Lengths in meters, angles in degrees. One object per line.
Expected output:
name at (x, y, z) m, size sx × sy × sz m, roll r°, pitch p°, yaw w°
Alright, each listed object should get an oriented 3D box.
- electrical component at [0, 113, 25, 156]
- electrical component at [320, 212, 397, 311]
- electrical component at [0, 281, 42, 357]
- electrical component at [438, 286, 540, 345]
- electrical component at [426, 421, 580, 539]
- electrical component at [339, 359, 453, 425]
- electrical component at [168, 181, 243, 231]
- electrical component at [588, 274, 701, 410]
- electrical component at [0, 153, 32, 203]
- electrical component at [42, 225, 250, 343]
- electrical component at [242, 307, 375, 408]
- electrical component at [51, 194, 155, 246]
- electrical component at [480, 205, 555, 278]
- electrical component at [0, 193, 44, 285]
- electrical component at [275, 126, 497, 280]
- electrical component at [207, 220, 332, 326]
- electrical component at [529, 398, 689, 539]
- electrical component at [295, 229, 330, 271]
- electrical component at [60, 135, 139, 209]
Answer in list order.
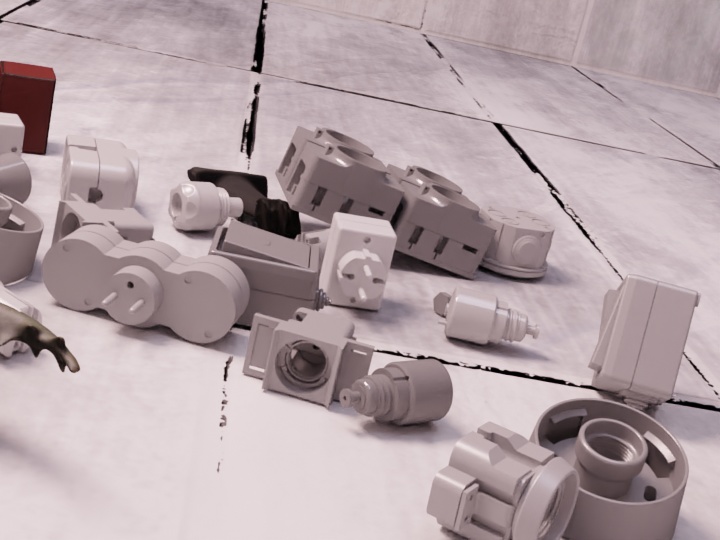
electrical component at (-0.342, -0.110, 0.955) m, size 0.083 × 0.047 × 0.076 m, roll 2°, pitch 22°, yaw -28°
electrical component at (0.000, 0.000, 0.845) m, size 0.047 × 0.065 × 0.076 m, roll 9°, pitch 20°, yaw -12°
electrical component at (-0.225, 0.028, 0.662) m, size 0.046 × 0.040 × 0.040 m, roll 27°, pitch 23°, yaw 19°
electrical component at (0.101, 0.039, 0.840) m, size 0.078 × 0.040 × 0.040 m, roll 14°, pitch 19°, yaw 0°
electrical component at (0.081, 0.120, 0.578) m, size 0.057 × 0.058 × 0.078 m, roll 21°, pitch 20°, yaw 30°
electrical component at (0.023, 0.078, 0.681) m, size 0.078 × 0.040 × 0.040 m, roll -1°, pitch 24°, yaw -35°
electrical component at (-0.134, -0.056, 0.947) m, size 0.062 × 0.043 × 0.043 m, roll 0°, pitch 23°, yaw -36°
electrical component at (0.203, 0.057, 0.788) m, size 0.061 × 0.096 × 0.061 m, roll 16°, pitch -10°, yaw 9°
electrical component at (-0.303, -0.071, 0.876) m, size 0.045 × 0.045 × 0.055 m, roll 23°, pitch 22°, yaw 25°
electrical component at (-0.150, 0.014, 0.727) m, size 0.138 × 0.052 × 0.073 m, roll 15°, pitch 20°, yaw 6°
electrical component at (-0.032, 0.055, 0.709) m, size 0.081 × 0.042 × 0.064 m, roll 16°, pitch 18°, yaw 6°
electrical component at (-0.196, -0.025, 0.823) m, size 0.064 × 0.042 × 0.081 m, roll -1°, pitch 24°, yaw -39°
electrical component at (0.146, -0.027, 1.039) m, size 0.080 × 0.051 × 0.080 m, roll 12°, pitch 19°, yaw -4°
electrical component at (-0.280, -0.024, 0.769) m, size 0.099 × 0.064 × 0.099 m, roll 24°, pitch 12°, yaw -5°
electrical component at (0.024, -0.067, 0.995) m, size 0.186 × 0.060 × 0.105 m, roll 21°, pitch 16°, yaw -20°
electrical component at (-0.066, 0.006, 0.792) m, size 0.096 × 0.061 × 0.061 m, roll 11°, pitch 19°, yaw -5°
electrical component at (0.142, 0.123, 0.634) m, size 0.099 × 0.064 × 0.099 m, roll 6°, pitch 33°, yaw -4°
electrical component at (-0.028, -0.017, 0.916) m, size 0.046 × 0.040 × 0.040 m, roll -9°, pitch 28°, yaw -34°
electrical component at (-0.226, -0.079, 0.935) m, size 0.059 × 0.053 × 0.095 m, roll 6°, pitch 20°, yaw -20°
